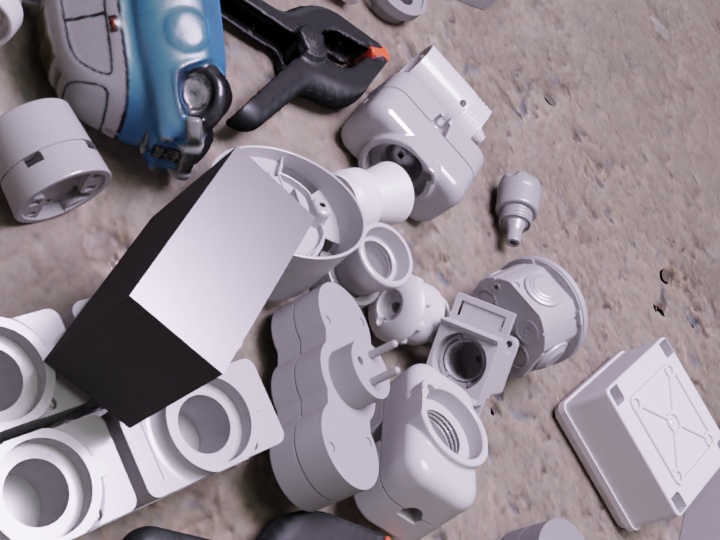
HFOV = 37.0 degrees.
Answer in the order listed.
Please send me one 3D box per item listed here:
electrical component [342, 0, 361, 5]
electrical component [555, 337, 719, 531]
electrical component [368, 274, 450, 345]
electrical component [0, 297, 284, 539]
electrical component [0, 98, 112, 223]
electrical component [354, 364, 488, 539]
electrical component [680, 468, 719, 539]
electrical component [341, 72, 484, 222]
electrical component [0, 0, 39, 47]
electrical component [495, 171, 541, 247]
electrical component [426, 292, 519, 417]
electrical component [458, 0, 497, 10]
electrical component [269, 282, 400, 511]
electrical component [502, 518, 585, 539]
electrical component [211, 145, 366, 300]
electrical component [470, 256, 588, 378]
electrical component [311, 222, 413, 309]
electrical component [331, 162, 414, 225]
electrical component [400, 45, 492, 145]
[{"bbox_3d":[-0.021,-0.228,0.809,0.065,0.044,0.044,23,54,-37],"label":"electrical component"},{"bbox_3d":[0.217,0.123,0.819,0.109,0.056,0.108,-28,88,-46],"label":"electrical component"},{"bbox_3d":[0.040,0.030,0.721,0.062,0.048,0.048,20,55,-46],"label":"electrical component"},{"bbox_3d":[-0.136,0.071,0.528,0.186,0.060,0.105,-18,80,-46],"label":"electrical component"},{"bbox_3d":[-0.169,-0.059,0.575,0.055,0.055,0.047,-21,79,-46],"label":"electrical component"},{"bbox_3d":[0.037,0.107,0.648,0.054,0.059,0.095,36,32,-22],"label":"electrical component"},{"bbox_3d":[0.306,0.208,0.818,0.060,0.105,0.186,43,46,-16],"label":"electrical component"},{"bbox_3d":[0.036,-0.085,0.772,0.095,0.054,0.059,47,45,-12],"label":"electrical component"},{"bbox_3d":[-0.210,-0.156,0.597,0.066,0.048,0.055,25,46,-31],"label":"electrical component"},{"bbox_3d":[0.123,-0.046,0.843,0.035,0.035,0.061,31,53,-26],"label":"electrical component"},{"bbox_3d":[0.075,0.060,0.716,0.064,0.042,0.081,4,107,-66],"label":"electrical component"},{"bbox_3d":[0.067,-0.289,0.873,0.186,0.105,0.060,8,62,-39],"label":"electrical component"},{"bbox_3d":[-0.008,0.064,0.617,0.052,0.074,0.138,41,33,-38],"label":"electrical component"},{"bbox_3d":[0.114,0.212,0.666,0.052,0.074,0.138,47,45,-12],"label":"electrical component"},{"bbox_3d":[-0.051,-0.032,0.653,0.099,0.064,0.099,18,50,-23],"label":"electrical component"},{"bbox_3d":[0.116,0.034,0.762,0.051,0.080,0.080,-21,83,-40],"label":"electrical component"},{"bbox_3d":[0.000,0.000,0.692,0.045,0.055,0.045,21,55,-33],"label":"electrical component"},{"bbox_3d":[0.003,-0.048,0.729,0.055,0.045,0.045,-16,79,-45],"label":"electrical component"},{"bbox_3d":[0.067,-0.129,0.832,0.081,0.043,0.043,46,45,-14],"label":"electrical component"}]
